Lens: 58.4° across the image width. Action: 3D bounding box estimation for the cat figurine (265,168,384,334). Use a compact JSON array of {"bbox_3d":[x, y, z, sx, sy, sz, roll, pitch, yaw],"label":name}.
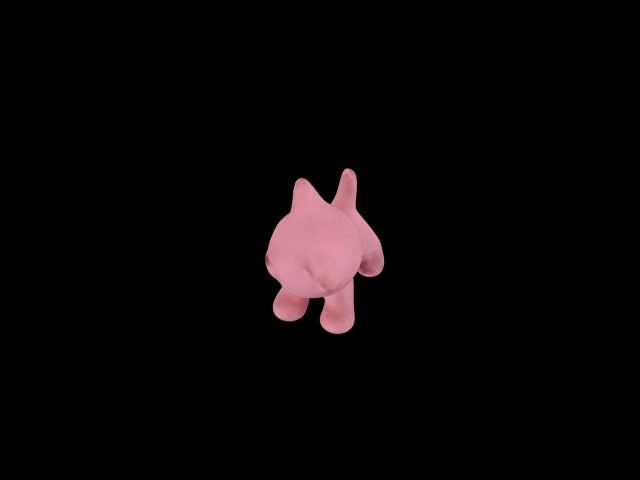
[{"bbox_3d":[0.004,0.001,0.400,0.067,0.118,0.128,14,43,15],"label":"cat figurine"}]
